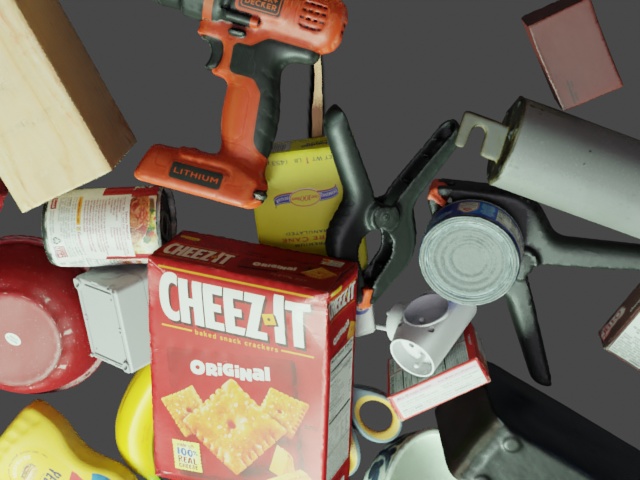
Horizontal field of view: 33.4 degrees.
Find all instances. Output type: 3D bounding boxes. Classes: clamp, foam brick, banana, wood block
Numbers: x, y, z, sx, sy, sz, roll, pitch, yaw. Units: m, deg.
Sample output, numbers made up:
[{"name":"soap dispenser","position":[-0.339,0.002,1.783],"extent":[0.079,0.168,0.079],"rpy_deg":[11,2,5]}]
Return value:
[{"name":"clamp","position":[0.057,-0.029,0.879],"extent":[0.120,0.039,0.171],"rpy_deg":[-2,111,-14]},{"name":"foam brick","position":[0.201,-0.152,0.854],"extent":[0.053,0.051,0.078],"rpy_deg":[-22,107,12]},{"name":"banana","position":[-0.147,0.145,0.995],"extent":[0.069,0.037,0.198],"rpy_deg":[14,113,-21]},{"name":"wood block","position":[-0.246,-0.141,0.865],"extent":[0.090,0.090,0.206],"rpy_deg":[-24,107,12]},{"name":"clamp","position":[0.184,0.012,0.920],"extent":[0.210,0.036,0.165],"rpy_deg":[44,111,-9]}]

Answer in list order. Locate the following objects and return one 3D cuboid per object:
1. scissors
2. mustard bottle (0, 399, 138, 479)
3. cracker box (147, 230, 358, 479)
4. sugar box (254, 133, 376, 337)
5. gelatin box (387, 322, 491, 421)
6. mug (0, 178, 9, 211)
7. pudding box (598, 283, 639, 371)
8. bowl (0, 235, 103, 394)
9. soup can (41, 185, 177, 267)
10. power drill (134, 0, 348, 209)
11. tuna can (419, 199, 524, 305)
[{"name":"scissors","position":[0.012,0.115,0.939],"extent":[0.096,0.016,0.202],"rpy_deg":[-16,105,-6]},{"name":"mustard bottle","position":[-0.224,0.244,1.006],"extent":[0.191,0.058,0.096],"rpy_deg":[39,97,-1]},{"name":"cracker box","position":[-0.058,0.113,0.896],"extent":[0.164,0.072,0.214],"rpy_deg":[10,114,20]},{"name":"sugar box","position":[-0.006,0.001,0.926],"extent":[0.093,0.048,0.176],"rpy_deg":[-7,108,6]},{"name":"gelatin box","position":[0.103,0.116,0.946],"extent":[0.089,0.073,0.030],"rpy_deg":[-27,107,12]},{"name":"mug","position":[-0.313,-0.052,0.910],"extent":[0.081,0.093,0.117],"rpy_deg":[-19,139,4]},{"name":"pudding box","position":[0.316,0.072,0.936],"extent":[0.090,0.039,0.114],"rpy_deg":[33,110,-9]},{"name":"bowl","position":[-0.272,0.080,0.966],"extent":[0.162,0.055,0.162],"rpy_deg":[1,110,3]},{"name":"soup can","position":[-0.180,-0.012,0.920],"extent":[0.102,0.068,0.068],"rpy_deg":[-2,110,5]},{"name":"power drill","position":[-0.087,-0.129,0.852],"extent":[0.184,0.057,0.188],"rpy_deg":[17,93,5]},{"name":"tuna can","position":[0.126,0.011,0.891],"extent":[0.086,0.033,0.086],"rpy_deg":[7,117,13]}]
